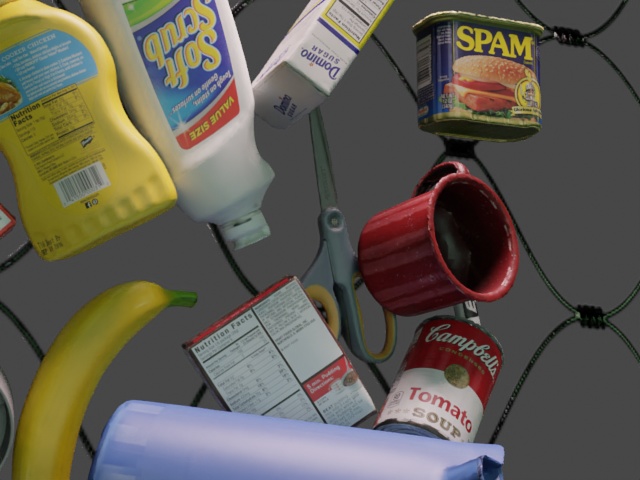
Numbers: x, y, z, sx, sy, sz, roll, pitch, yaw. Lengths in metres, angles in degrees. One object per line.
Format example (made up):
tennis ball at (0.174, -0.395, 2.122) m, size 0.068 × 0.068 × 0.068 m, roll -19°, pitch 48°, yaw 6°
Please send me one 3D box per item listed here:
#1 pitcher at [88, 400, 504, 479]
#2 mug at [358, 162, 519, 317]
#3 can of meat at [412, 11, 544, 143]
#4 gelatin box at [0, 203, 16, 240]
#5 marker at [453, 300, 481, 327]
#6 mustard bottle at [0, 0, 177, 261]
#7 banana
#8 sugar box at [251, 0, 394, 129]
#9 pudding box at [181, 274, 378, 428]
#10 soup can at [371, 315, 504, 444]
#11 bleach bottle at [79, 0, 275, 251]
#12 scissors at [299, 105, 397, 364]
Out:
pitcher at (-0.015, 0.178, 0.650) m, size 0.243 × 0.145 × 0.149 m, roll 10°, pitch 87°, yaw 2°
mug at (0.082, -0.003, 0.768) m, size 0.093 × 0.082 × 0.117 m, roll 24°, pitch 59°, yaw -34°
can of meat at (0.124, -0.125, 0.832) m, size 0.102 × 0.058 × 0.084 m, roll 4°, pitch 81°, yaw -23°
gelatin box at (-0.245, -0.007, 0.659) m, size 0.073 × 0.030 × 0.089 m, roll 47°, pitch 66°, yaw -9°
marker at (0.109, 0.042, 0.814) m, size 0.020 × 0.020 × 0.121 m, roll -8°, pitch 84°, yaw -25°
mustard bottle at (-0.174, -0.089, 0.686) m, size 0.096 × 0.058 × 0.191 m, roll -26°, pitch 91°, yaw 1°
banana at (-0.149, 0.098, 0.678) m, size 0.069 × 0.037 × 0.197 m, roll 35°, pitch 69°, yaw -14°
sugar box at (0.017, -0.165, 0.770) m, size 0.048 × 0.093 × 0.176 m, roll 35°, pitch 69°, yaw -14°
pudding box at (-0.027, 0.093, 0.725) m, size 0.090 × 0.039 × 0.113 m, roll -33°, pitch 93°, yaw -10°
soup can at (0.082, 0.111, 0.746) m, size 0.068 × 0.069 × 0.102 m, roll 41°, pitch 47°, yaw -12°
bleach bottle at (-0.089, -0.116, 0.732) m, size 0.102 × 0.068 × 0.251 m, roll -25°, pitch 93°, yaw -24°
scissors at (-0.005, 0.001, 0.772) m, size 0.096 × 0.016 × 0.202 m, roll -22°, pitch 90°, yaw -26°
